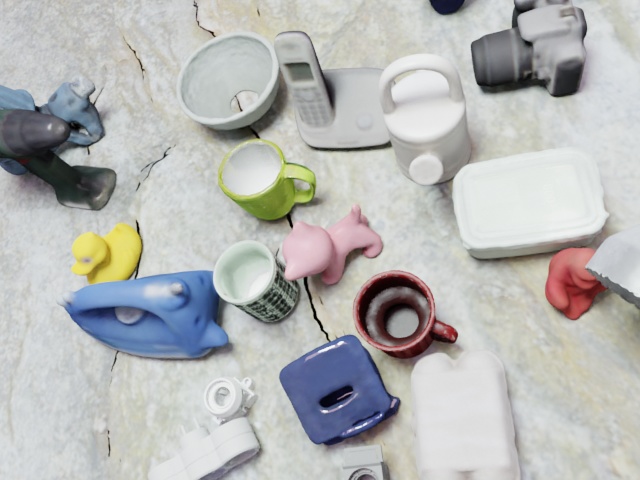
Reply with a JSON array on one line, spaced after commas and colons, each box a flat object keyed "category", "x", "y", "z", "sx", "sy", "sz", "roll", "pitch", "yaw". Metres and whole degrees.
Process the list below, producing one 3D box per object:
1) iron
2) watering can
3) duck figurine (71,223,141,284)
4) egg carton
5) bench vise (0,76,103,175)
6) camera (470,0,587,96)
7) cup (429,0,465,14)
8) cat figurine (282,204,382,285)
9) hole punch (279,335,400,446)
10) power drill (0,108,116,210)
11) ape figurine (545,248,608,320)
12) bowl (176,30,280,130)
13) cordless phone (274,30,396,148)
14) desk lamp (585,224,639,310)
[{"category": "iron", "x": -0.249, "y": 0.086, "z": 0.743, "sx": 0.257, "sy": 0.142, "sz": 0.118, "roll": -5, "pitch": 67, "yaw": 16}, {"category": "watering can", "x": 0.129, "y": -0.148, "z": 0.693, "sx": 0.101, "sy": 0.194, "sz": 0.172, "roll": -25, "pitch": 63, "yaw": 6}, {"category": "duck figurine", "x": -0.314, "y": 0.016, "z": 0.824, "sx": 0.077, "sy": 0.086, "sz": 0.105, "roll": 26, "pitch": 78, "yaw": 25}, {"category": "egg carton", "x": 0.151, "y": 0.195, "z": 0.614, "sx": 0.107, "sy": 0.069, "sz": 0.150, "roll": -9, "pitch": 66, "yaw": 14}, {"category": "bench vise", "x": -0.466, "y": -0.213, "z": 0.891, "sx": 0.207, "sy": 0.220, "sz": 0.121, "roll": -44, "pitch": 63, "yaw": -4}, {"category": "camera", "x": 0.267, "y": -0.265, "z": 0.751, "sx": 0.136, "sy": 0.101, "sz": 0.143, "roll": -9, "pitch": 66, "yaw": 14}, {"category": "cup", "x": 0.192, "y": -0.386, "z": 0.828, "sx": 0.118, "sy": 0.095, "sz": 0.091, "roll": -35, "pitch": 62, "yaw": 1}, {"category": "cat figurine", "x": 0.007, "y": 0.003, "z": 0.712, "sx": 0.128, "sy": 0.118, "sz": 0.067, "roll": -38, "pitch": 62, "yaw": 0}, {"category": "hole punch", "x": 0.023, "y": 0.172, "z": 0.651, "sx": 0.108, "sy": 0.091, "sz": 0.101, "roll": -28, "pitch": 63, "yaw": 4}, {"category": "power drill", "x": -0.401, "y": -0.122, "z": 0.839, "sx": 0.229, "sy": 0.209, "sz": 0.076, "roll": 7, "pitch": 71, "yaw": 20}, {"category": "ape figurine", "x": 0.285, "y": 0.038, "z": 0.625, "sx": 0.077, "sy": 0.092, "sz": 0.076, "roll": -12, "pitch": 65, "yaw": 12}, {"category": "bowl", "x": -0.129, "y": -0.230, "z": 0.875, "sx": 0.167, "sy": 0.075, "sz": 0.167, "roll": -6, "pitch": 67, "yaw": 15}, {"category": "cordless phone", "x": 0.023, "y": -0.202, "z": 0.753, "sx": 0.147, "sy": 0.185, "sz": 0.094, "roll": -1, "pitch": 68, "yaw": 17}, {"category": "desk lamp", "x": 0.352, "y": 0.010, "z": 0.547, "sx": 0.117, "sy": 0.214, "sz": 0.203, "roll": 39, "pitch": 83, "yaw": 27}]
